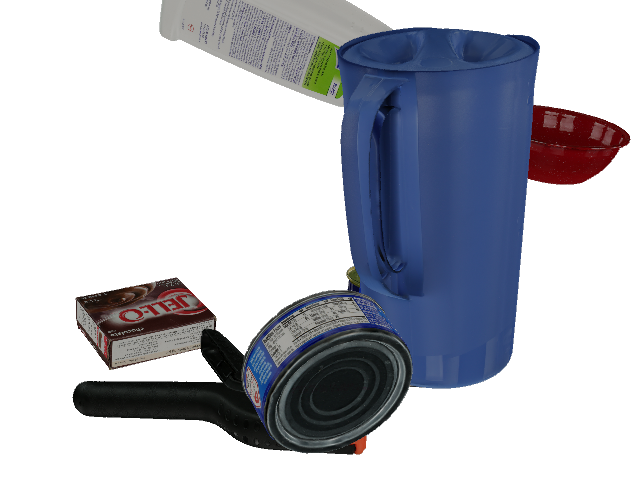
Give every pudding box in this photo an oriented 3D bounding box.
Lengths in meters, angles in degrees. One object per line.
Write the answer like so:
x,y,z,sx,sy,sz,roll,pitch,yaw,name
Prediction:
-0.170,0.079,1.041,0.113,0.039,0.090,-13,30,-29,pudding box

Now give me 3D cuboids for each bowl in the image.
0.252,-0.102,1.171,0.162,0.055,0.162,6,22,-3,bowl

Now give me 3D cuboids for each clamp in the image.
-0.055,0.113,0.802,0.210,0.036,0.164,9,18,23,clamp

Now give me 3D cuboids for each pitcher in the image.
0.076,-0.020,0.742,0.149,0.243,0.145,-7,23,-10,pitcher

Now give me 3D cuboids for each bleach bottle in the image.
-0.005,-0.155,0.864,0.251,0.068,0.103,29,-35,4,bleach bottle

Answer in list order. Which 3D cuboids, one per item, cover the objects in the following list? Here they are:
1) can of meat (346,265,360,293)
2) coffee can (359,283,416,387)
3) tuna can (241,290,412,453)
0.074,0.082,1.178,0.102,0.084,0.057,26,33,34,can of meat
0.085,0.046,0.964,0.103,0.140,0.103,3,22,-2,coffee can
0.004,0.070,0.555,0.086,0.086,0.034,0,34,-29,tuna can
